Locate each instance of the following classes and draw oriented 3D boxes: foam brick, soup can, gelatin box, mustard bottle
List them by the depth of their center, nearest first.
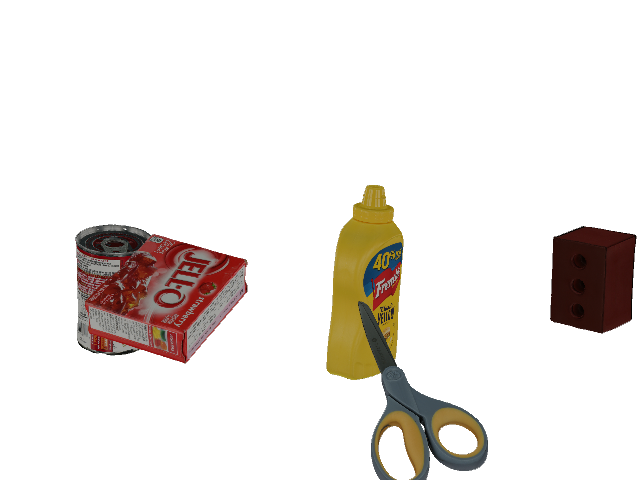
[{"bbox_3d":[-0.099,0.035,0.699,0.073,0.030,0.089,15,36,19],"label":"gelatin box"},{"bbox_3d":[0.231,0.033,0.906,0.053,0.078,0.051,12,22,42],"label":"foam brick"},{"bbox_3d":[-0.189,0.045,0.972,0.068,0.102,0.068,4,21,-2],"label":"soup can"},{"bbox_3d":[0.048,0.039,1.084,0.058,0.192,0.096,13,17,32],"label":"mustard bottle"}]

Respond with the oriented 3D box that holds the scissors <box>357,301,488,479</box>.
[{"bbox_3d":[0.078,0.115,0.839,0.096,0.016,0.201,-3,40,4],"label":"scissors"}]
